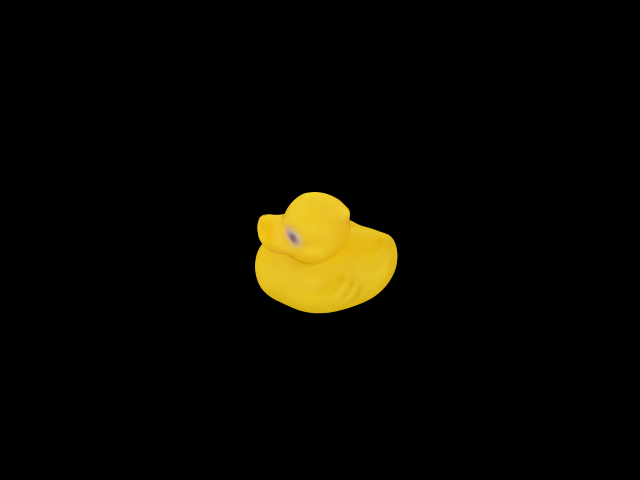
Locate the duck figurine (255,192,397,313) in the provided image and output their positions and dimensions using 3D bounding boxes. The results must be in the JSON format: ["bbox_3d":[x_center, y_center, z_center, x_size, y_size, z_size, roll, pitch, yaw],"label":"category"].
[{"bbox_3d":[0.004,0.001,0.400,0.104,0.086,0.077,0,58,0],"label":"duck figurine"}]
